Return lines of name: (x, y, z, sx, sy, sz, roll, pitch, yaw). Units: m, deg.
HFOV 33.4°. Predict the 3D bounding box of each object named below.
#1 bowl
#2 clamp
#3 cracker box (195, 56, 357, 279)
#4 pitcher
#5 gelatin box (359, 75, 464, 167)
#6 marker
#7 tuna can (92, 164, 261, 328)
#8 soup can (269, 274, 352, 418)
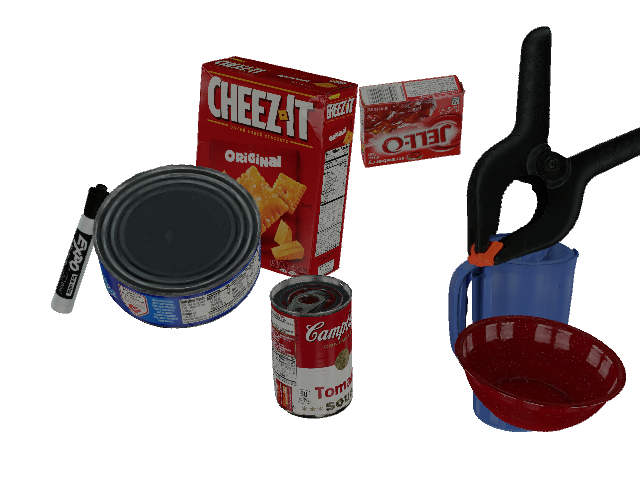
bowl: (0.206, 0.134, 1.022, 0.162, 0.055, 0.162, 4, 26, -2)
clamp: (0.164, -0.049, 0.733, 0.120, 0.171, 0.039, 26, -5, 2)
cracker box: (-0.055, -0.078, 1.163, 0.164, 0.214, 0.072, 17, 25, 28)
pitcher: (0.246, 0.120, 1.374, 0.149, 0.243, 0.144, 5, 18, 16)
gelatin box: (0.080, -0.103, 0.935, 0.089, 0.030, 0.073, -7, -42, -3)
marker: (-0.203, 0.007, 0.907, 0.020, 0.121, 0.020, 20, 20, -8)
tuna can: (-0.073, 0.003, 0.556, 0.086, 0.086, 0.034, 0, -38, -1)
soup can: (-0.007, 0.089, 0.895, 0.068, 0.102, 0.068, -1, 25, 0)
